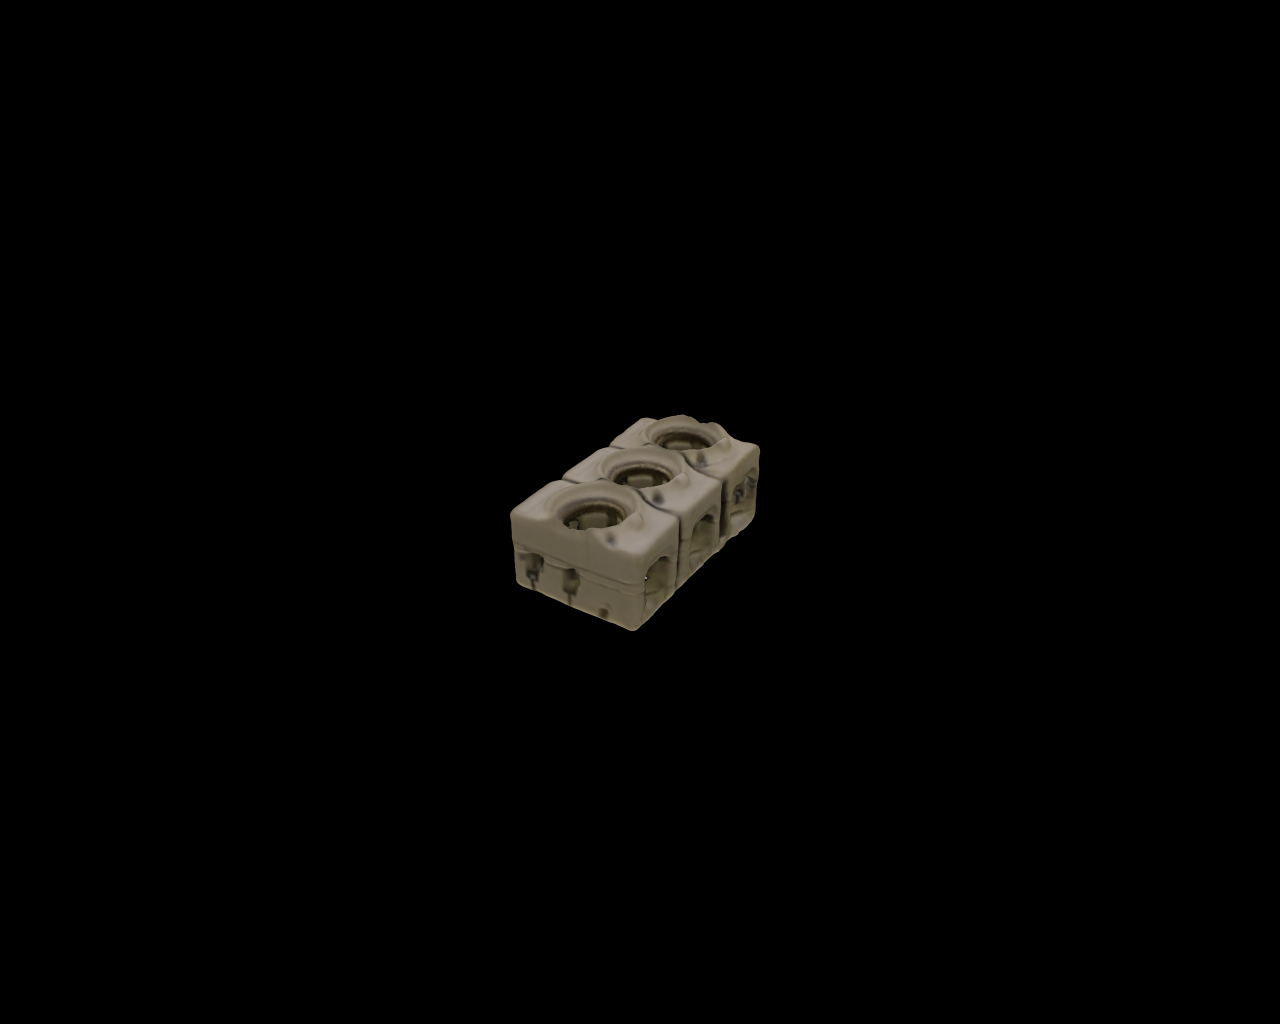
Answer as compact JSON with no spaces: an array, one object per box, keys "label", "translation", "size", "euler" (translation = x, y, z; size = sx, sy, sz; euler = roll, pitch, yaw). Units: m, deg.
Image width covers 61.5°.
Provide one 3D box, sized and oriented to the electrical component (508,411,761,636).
[{"label":"electrical component","translation":[0.001,-0.003,0.650],"size":[0.089,0.061,0.150],"euler":[18,36,27]}]
